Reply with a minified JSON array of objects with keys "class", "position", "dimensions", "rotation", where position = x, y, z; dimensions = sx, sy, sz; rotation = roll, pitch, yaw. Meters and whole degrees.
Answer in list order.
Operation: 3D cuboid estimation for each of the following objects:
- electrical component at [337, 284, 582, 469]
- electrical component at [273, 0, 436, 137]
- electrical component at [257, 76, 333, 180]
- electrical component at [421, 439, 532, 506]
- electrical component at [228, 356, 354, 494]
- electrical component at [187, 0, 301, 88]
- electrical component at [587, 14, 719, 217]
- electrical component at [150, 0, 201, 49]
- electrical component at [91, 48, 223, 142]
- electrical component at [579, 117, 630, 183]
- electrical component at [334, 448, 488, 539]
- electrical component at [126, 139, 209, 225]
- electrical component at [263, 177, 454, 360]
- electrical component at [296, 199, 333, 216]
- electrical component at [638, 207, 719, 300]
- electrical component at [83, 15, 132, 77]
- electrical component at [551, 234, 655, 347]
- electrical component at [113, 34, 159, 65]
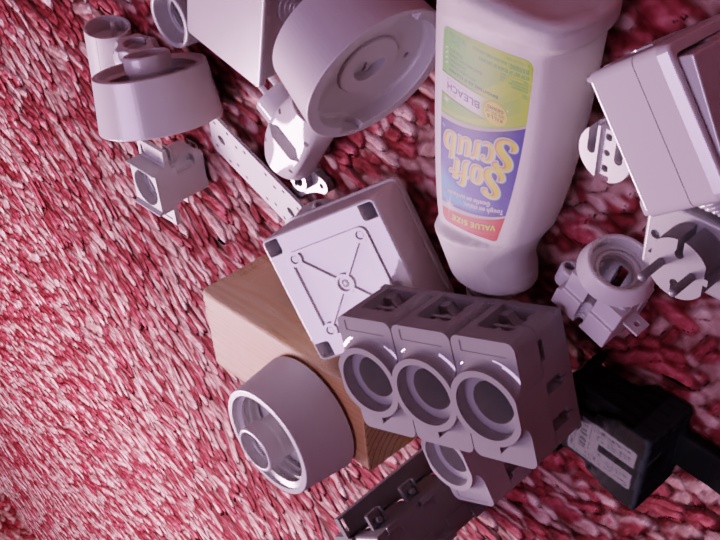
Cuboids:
[{"class":"electrical component","position":[0.062,0.069,0.719],"dimensions":[0.150,0.062,0.089],"rotation":[7,120,43]},{"class":"electrical component","position":[-0.005,-0.144,0.689],"dimensions":[0.060,0.108,0.108],"rotation":[53,149,20]},{"class":"electrical component","position":[-0.054,-0.121,0.833],"dimensions":[0.079,0.043,0.077],"rotation":[52,148,9]},{"class":"electrical component","position":[0.087,0.137,0.853],"dimensions":[0.050,0.056,0.089],"rotation":[-3,115,55]},{"class":"electrical component","position":[-0.063,0.132,0.881],"dimensions":[0.108,0.060,0.108],"rotation":[34,141,33]},{"class":"electrical component","position":[-0.083,-0.200,0.799],"dimensions":[0.100,0.048,0.099],"rotation":[41,145,25]},{"class":"electrical component","position":[0.171,-0.072,0.540],"dimensions":[0.061,0.062,0.096],"rotation":[-15,103,56]},{"class":"electrical component","position":[-0.135,-0.210,0.865],"dimensions":[0.055,0.047,0.055],"rotation":[35,142,33]},{"class":"electrical component","position":[-0.176,-0.155,0.917],"dimensions":[0.108,0.108,0.060],"rotation":[18,125,47]},{"class":"electrical component","position":[0.148,-0.073,0.592],"dimensions":[0.040,0.046,0.040],"rotation":[35,142,33]},{"class":"electrical component","position":[0.048,0.209,0.909],"dimensions":[0.063,0.121,0.078],"rotation":[-19,102,55]},{"class":"electrical component","position":[-0.180,-0.090,1.018],"dimensions":[0.042,0.064,0.081],"rotation":[30,139,36]},{"class":"electrical component","position":[0.000,0.000,0.816],"dimensions":[0.109,0.056,0.108],"rotation":[-20,102,32]},{"class":"electrical component","position":[-0.037,-0.026,0.895],"dimensions":[0.043,0.043,0.081],"rotation":[40,145,26]},{"class":"electrical component","position":[0.180,-0.009,0.575],"dimensions":[0.066,0.077,0.047],"rotation":[32,140,36]},{"class":"electrical component","position":[-0.235,-0.195,1.021],"dimensions":[0.043,0.043,0.081],"rotation":[36,143,31]},{"class":"electrical component","position":[0.152,0.010,0.661],"dimensions":[0.066,0.048,0.055],"rotation":[45,154,19]},{"class":"electrical component","position":[-0.202,-0.181,0.987],"dimensions":[0.043,0.043,0.062],"rotation":[35,143,33]}]
